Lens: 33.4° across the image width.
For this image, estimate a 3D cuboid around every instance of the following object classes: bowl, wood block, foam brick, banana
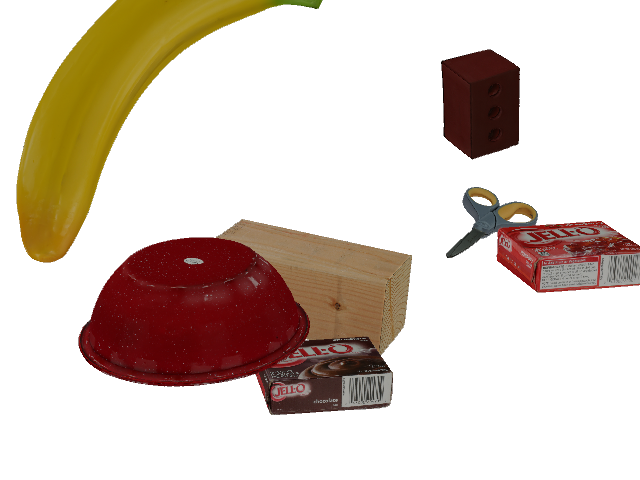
[{"bbox_3d":[-0.088,0.039,0.739,0.162,0.055,0.162,-1,21,0],"label":"bowl"},{"bbox_3d":[-0.014,0.050,1.179,0.206,0.091,0.090,13,24,19],"label":"wood block"},{"bbox_3d":[0.144,-0.123,0.959,0.053,0.078,0.051,-18,35,-16],"label":"foam brick"},{"bbox_3d":[-0.083,-0.077,0.492,0.070,0.197,0.037,32,-24,20],"label":"banana"}]

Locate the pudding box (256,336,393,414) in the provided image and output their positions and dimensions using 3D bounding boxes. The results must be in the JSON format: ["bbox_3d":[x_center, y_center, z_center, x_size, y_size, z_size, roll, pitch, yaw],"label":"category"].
[{"bbox_3d":[0.001,0.121,0.970,0.113,0.039,0.090,0,17,-12],"label":"pudding box"}]

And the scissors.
[{"bbox_3d":[0.167,-0.023,1.179,0.096,0.016,0.201,35,32,33],"label":"scissors"}]

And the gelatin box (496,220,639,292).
[{"bbox_3d":[0.185,0.010,0.795,0.089,0.030,0.073,-3,19,-12],"label":"gelatin box"}]
